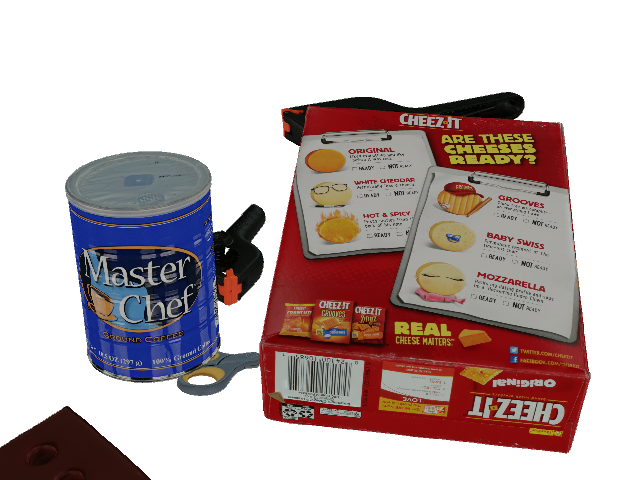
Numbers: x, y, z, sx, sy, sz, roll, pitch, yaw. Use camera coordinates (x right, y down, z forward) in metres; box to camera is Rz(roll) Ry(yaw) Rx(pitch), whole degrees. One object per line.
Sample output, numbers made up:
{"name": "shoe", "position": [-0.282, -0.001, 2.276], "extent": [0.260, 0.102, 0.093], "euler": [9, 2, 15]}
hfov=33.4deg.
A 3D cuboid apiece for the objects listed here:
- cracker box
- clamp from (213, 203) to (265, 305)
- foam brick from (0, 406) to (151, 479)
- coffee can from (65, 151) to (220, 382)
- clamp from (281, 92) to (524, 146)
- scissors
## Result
{"name": "cracker box", "position": [0.061, 0.013, 0.616], "extent": [0.164, 0.072, 0.213], "euler": [5, 41, 4]}
{"name": "clamp", "position": [-0.090, 0.007, 1.014], "extent": [0.120, 0.039, 0.172], "euler": [-15, 32, -18]}
{"name": "foam brick", "position": [-0.109, 0.125, 0.482], "extent": [0.052, 0.051, 0.078], "euler": [-32, 45, -33]}
{"name": "coffee can", "position": [-0.128, 0.018, 0.786], "extent": [0.103, 0.140, 0.103], "euler": [-1, 27, 0]}
{"name": "clamp", "position": [0.070, -0.097, 0.927], "extent": [0.210, 0.036, 0.164], "euler": [12, 36, 24]}
{"name": "scissors", "position": [-0.081, 0.144, 1.190], "extent": [0.201, 0.016, 0.096], "euler": [3, 25, -14]}
